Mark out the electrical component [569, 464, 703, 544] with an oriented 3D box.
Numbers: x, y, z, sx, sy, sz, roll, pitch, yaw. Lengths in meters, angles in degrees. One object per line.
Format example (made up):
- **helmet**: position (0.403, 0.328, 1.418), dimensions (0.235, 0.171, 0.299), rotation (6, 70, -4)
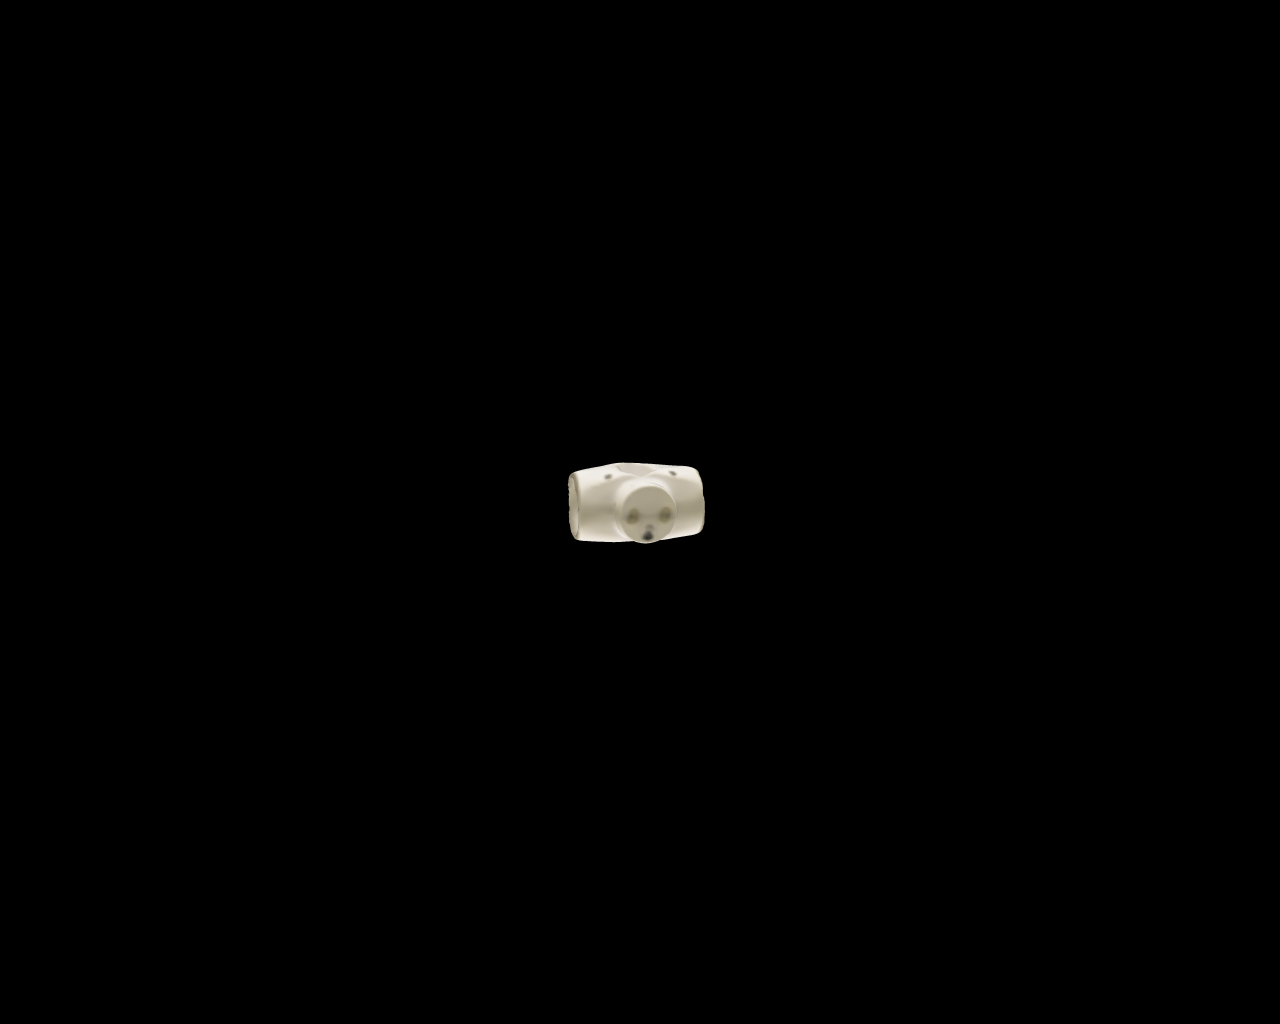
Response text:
- **electrical component**: position (0.001, -0.003, 0.650), dimensions (0.077, 0.043, 0.079), rotation (-2, 12, -11)
